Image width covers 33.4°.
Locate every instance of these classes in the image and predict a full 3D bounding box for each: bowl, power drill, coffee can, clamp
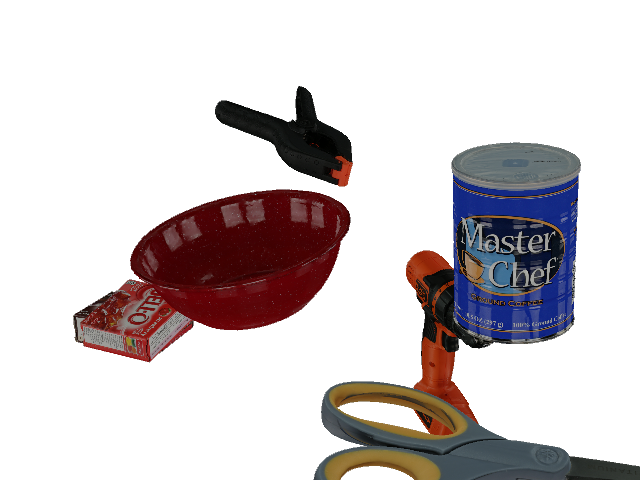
[{"bbox_3d":[-0.053,0.019,0.779,0.162,0.055,0.162,-10,24,4],"label":"bowl"},{"bbox_3d":[0.141,0.122,1.142,0.057,0.188,0.184,-6,23,-12],"label":"power drill"},{"bbox_3d":[0.161,0.000,0.885,0.103,0.140,0.103,-3,22,1],"label":"coffee can"},{"bbox_3d":[-0.032,-0.111,1.123,0.120,0.039,0.172,-15,40,-23],"label":"clamp"}]

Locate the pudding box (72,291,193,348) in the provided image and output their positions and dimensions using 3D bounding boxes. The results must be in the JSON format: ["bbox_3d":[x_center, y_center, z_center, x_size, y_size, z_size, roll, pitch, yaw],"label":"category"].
[{"bbox_3d":[-0.216,0.094,1.243,0.114,0.039,0.090,3,15,18],"label":"pudding box"}]

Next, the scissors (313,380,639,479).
[{"bbox_3d":[0.085,0.107,0.462,0.202,0.016,0.096,15,32,23],"label":"scissors"}]

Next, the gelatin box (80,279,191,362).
[{"bbox_3d":[-0.170,0.073,1.005,0.073,0.030,0.089,11,31,21],"label":"gelatin box"}]
